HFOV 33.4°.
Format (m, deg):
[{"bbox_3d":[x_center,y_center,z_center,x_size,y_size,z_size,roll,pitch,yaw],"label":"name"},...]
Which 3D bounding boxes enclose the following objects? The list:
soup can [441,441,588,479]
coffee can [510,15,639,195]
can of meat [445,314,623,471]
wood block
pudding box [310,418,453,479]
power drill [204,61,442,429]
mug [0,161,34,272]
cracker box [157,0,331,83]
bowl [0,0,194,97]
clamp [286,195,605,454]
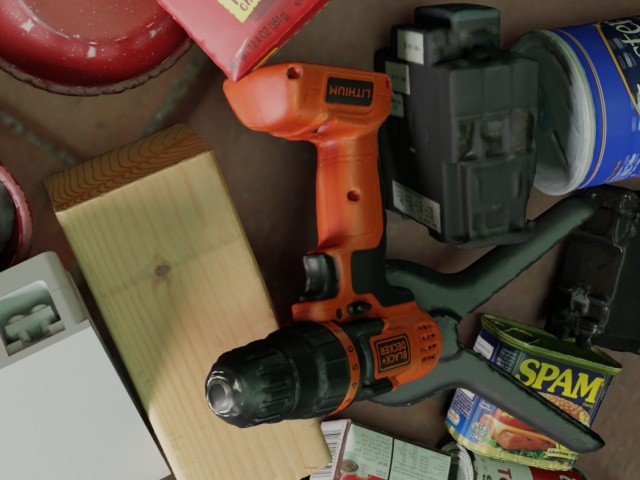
[{"bbox_3d":[0.131,0.184,0.749,0.102,0.069,0.068,17,99,-22],"label":"soup can"},{"bbox_3d":[0.201,-0.091,0.677,0.140,0.103,0.103,-12,108,-16],"label":"coffee can"},{"bbox_3d":[0.145,0.107,0.739,0.102,0.057,0.084,16,101,-23],"label":"can of meat"},{"bbox_3d":[-0.076,0.048,0.627,0.090,0.090,0.206,-24,111,-11],"label":"wood block"},{"bbox_3d":[0.036,0.184,0.707,0.090,0.039,0.113,23,69,-24],"label":"pudding box"},{"bbox_3d":[-0.004,0.001,0.582,0.184,0.057,0.187,-6,90,-55],"label":"power drill"},{"bbox_3d":[-0.212,-0.021,0.564,0.117,0.082,0.093,37,90,-24],"label":"mug"},{"bbox_3d":[-0.049,-0.206,0.481,0.164,0.072,0.213,-40,98,18],"label":"cracker box"},{"bbox_3d":[-0.124,-0.154,0.573,0.162,0.055,0.162,-5,107,-18],"label":"bowl"},{"bbox_3d":[0.082,0.048,0.677,0.210,0.036,0.164,4,95,3],"label":"clamp"}]
